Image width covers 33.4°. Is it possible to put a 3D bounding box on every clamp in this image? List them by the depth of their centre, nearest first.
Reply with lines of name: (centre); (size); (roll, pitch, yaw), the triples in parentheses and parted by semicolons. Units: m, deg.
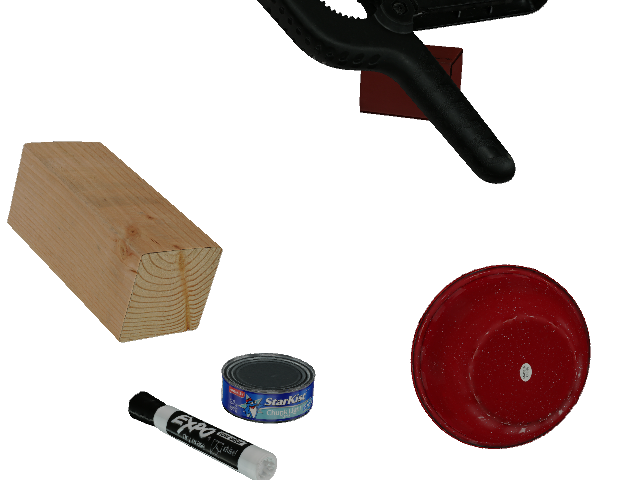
clamp: (0.047, -0.128, 0.677); (0.209, 0.164, 0.036); (16, -31, -12)

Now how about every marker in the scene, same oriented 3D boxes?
marker: (-0.076, 0.119, 0.657); (0.121, 0.020, 0.020); (17, 11, 39)

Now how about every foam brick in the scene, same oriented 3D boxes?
foam brick: (0.076, -0.134, 0.892); (0.078, 0.051, 0.053); (9, 27, 15)

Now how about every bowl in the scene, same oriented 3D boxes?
bowl: (0.160, 0.103, 0.890); (0.162, 0.162, 0.055); (0, 6, -10)

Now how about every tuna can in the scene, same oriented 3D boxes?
tuna can: (-0.048, 0.135, 0.976); (0.086, 0.034, 0.086); (3, 16, -1)

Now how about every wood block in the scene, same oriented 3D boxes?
wood block: (-0.194, -0.006, 0.984); (0.090, 0.091, 0.206); (-6, 34, -45)
